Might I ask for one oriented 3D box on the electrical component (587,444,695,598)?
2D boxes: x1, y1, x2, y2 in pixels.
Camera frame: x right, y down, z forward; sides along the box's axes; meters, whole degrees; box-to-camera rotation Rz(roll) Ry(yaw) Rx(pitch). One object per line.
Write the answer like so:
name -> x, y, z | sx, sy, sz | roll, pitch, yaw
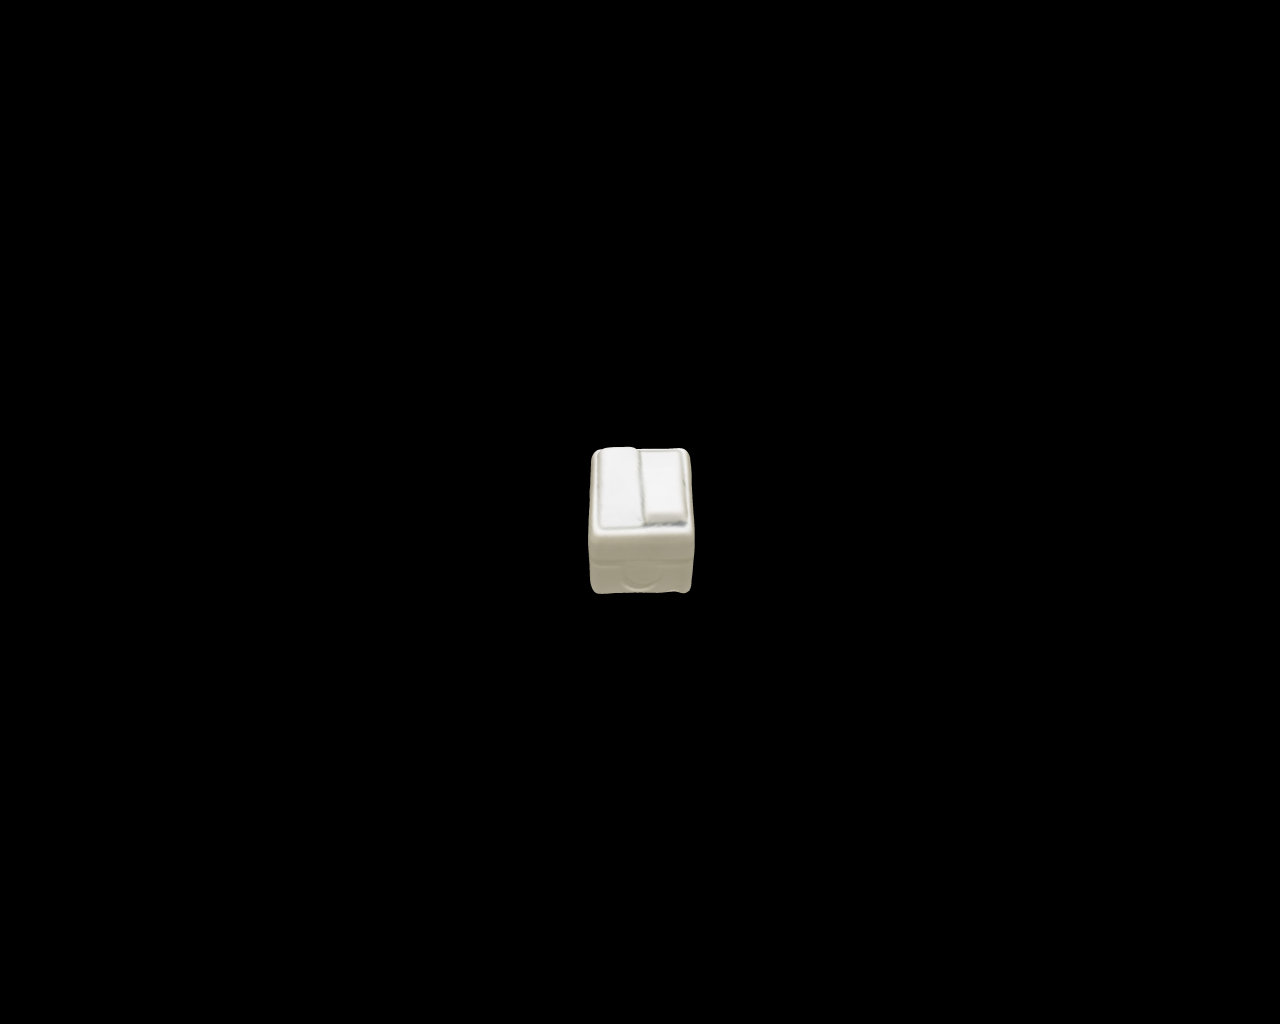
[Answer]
electrical component -> 0.001, -0.003, 0.650 | 0.062, 0.061, 0.096 | 0, 44, 0
